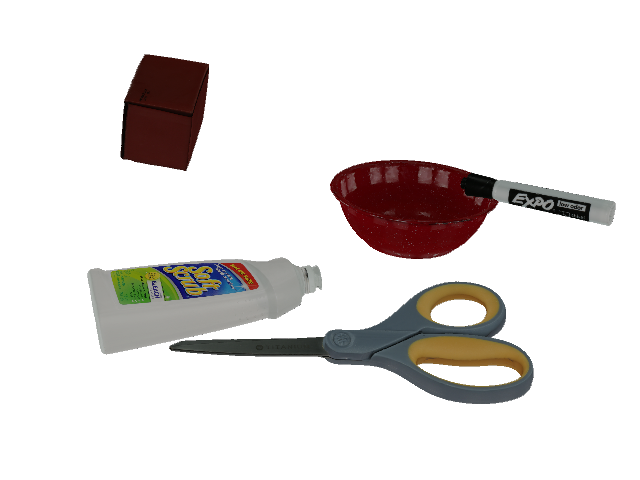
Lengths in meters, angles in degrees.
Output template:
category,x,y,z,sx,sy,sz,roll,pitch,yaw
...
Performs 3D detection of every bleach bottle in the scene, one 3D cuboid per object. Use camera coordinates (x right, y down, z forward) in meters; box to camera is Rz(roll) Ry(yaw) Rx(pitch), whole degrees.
category,x,y,z,sx,sy,sz,roll,pitch,yaw
bleach bottle,-0.124,0.058,1.180,0.250,0.068,0.103,-10,36,-13

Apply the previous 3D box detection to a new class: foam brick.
category,x,y,z,sx,sy,sz,roll,pitch,yaw
foam brick,-0.118,-0.099,0.814,0.053,0.051,0.078,10,37,-1

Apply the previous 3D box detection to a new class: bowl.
category,x,y,z,sx,sy,sz,roll,pitch,yaw
bowl,0.089,-0.025,1.030,0.162,0.055,0.162,2,24,-1

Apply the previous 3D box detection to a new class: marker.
category,x,y,z,sx,sy,sz,roll,pitch,yaw
marker,0.166,-0.033,0.826,0.121,0.020,0.020,14,6,26

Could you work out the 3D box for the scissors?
category,x,y,z,sx,sy,sz,roll,pitch,yaw
scissors,0.023,0.049,0.617,0.202,0.016,0.096,10,41,9
